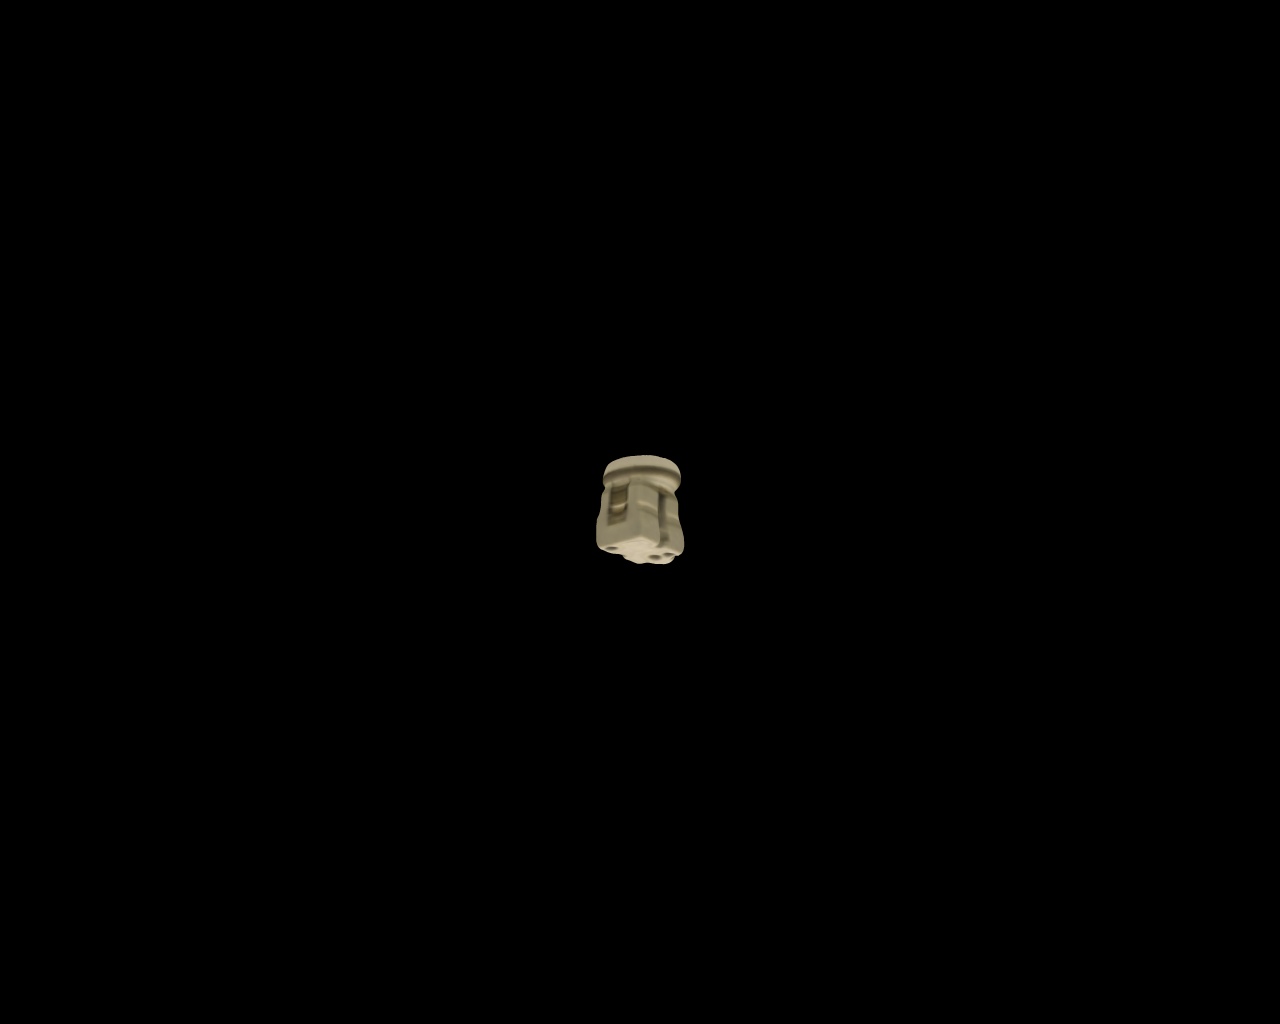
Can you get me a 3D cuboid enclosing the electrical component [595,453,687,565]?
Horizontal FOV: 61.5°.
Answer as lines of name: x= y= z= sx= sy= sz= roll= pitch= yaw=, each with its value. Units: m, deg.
electrical component: x=0.001 y=-0.003 z=0.650 sx=0.048 sy=0.055 sz=0.066 roll=-14 pitch=-24 yaw=33
